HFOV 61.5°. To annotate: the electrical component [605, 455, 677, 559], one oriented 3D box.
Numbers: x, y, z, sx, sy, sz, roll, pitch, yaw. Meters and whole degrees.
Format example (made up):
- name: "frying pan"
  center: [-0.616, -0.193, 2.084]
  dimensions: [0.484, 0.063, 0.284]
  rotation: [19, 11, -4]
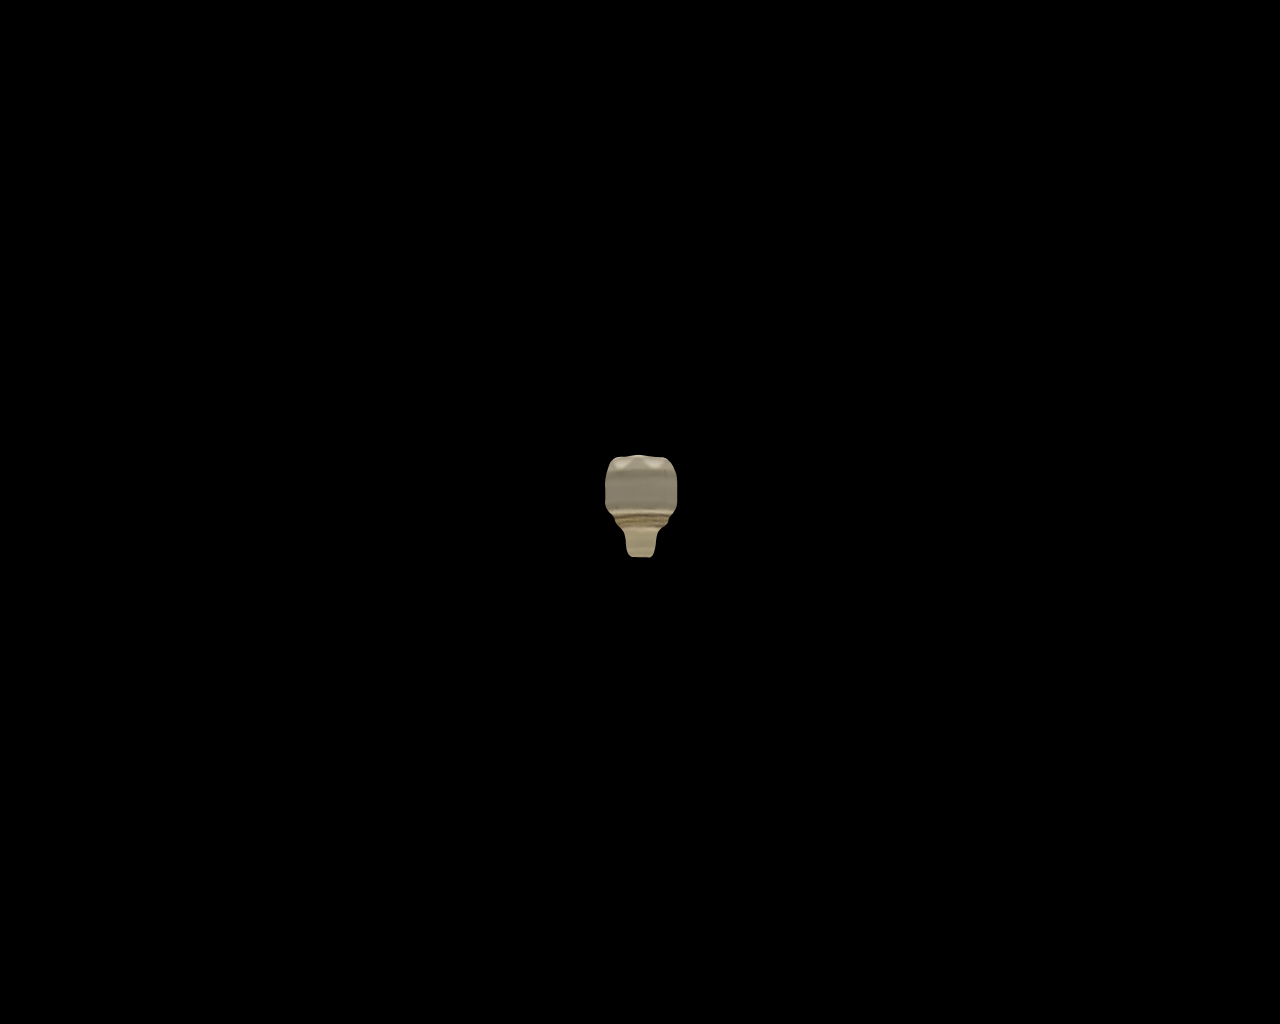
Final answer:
- name: "electrical component"
  center: [0.001, -0.003, 0.650]
  dimensions: [0.043, 0.062, 0.043]
  rotation: [0, -5, 0]
